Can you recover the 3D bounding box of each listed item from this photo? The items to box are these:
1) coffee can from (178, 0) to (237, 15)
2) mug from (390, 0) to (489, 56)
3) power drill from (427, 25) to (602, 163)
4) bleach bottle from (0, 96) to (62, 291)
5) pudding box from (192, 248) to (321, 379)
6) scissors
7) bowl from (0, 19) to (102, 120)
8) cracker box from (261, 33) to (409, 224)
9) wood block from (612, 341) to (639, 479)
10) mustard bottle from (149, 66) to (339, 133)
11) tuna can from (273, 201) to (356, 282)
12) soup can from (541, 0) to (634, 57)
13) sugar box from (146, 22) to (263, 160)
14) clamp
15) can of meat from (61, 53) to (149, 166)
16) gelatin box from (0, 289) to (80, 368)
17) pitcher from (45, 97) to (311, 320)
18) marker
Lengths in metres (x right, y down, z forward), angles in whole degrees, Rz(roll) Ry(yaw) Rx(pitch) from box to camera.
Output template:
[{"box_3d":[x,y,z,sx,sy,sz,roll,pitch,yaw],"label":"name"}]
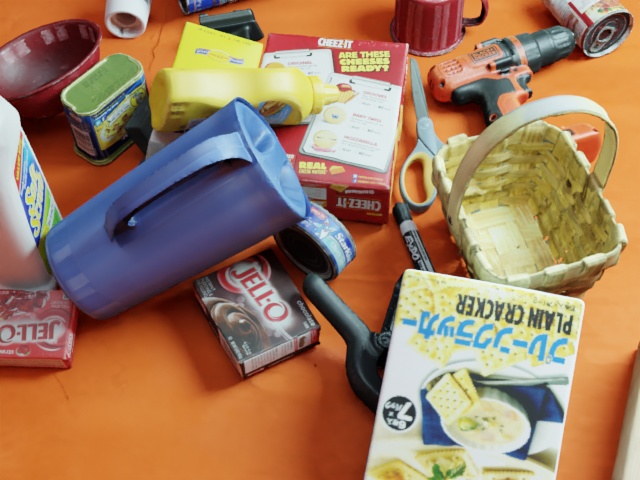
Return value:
[{"box_3d":[-0.114,-0.346,1.318,0.140,0.103,0.103,-18,56,-10],"label":"coffee can"},{"box_3d":[0.143,-0.280,1.274,0.117,0.081,0.093,6,55,7],"label":"mug"},{"box_3d":[0.237,-0.157,1.200,0.184,0.057,0.188,-21,54,-8],"label":"power drill"},{"box_3d":[-0.303,-0.048,1.021,0.068,0.251,0.102,3,55,4],"label":"bleach bottle"},{"box_3d":[-0.063,0.071,1.057,0.090,0.039,0.113,-24,58,-16],"label":"pudding box"},{"box_3d":[0.135,-0.116,1.187,0.096,0.016,0.201,10,62,3],"label":"scissors"},{"box_3d":[-0.314,-0.187,1.224,0.162,0.055,0.162,-14,38,11],"label":"bowl"},{"box_3d":[0.007,-0.126,1.177,0.164,0.072,0.213,6,54,5],"label":"cracker box"},{"box_3d":[0.317,0.171,0.942,0.091,0.090,0.206,14,57,13],"label":"wood block"},{"box_3d":[-0.072,-0.145,1.085,0.191,0.096,0.058,-5,79,-20],"label":"mustard bottle"},{"box_3d":[-0.007,0.001,1.077,0.086,0.086,0.033,32,63,22],"label":"tuna can"},{"box_3d":[0.317,-0.277,1.274,0.068,0.068,0.102,-21,56,-12],"label":"soup can"},{"box_3d":[-0.123,-0.151,1.159,0.093,0.048,0.176,14,54,-7],"label":"sugar box"},{"box_3d":[0.046,0.099,1.020,0.120,0.039,0.171,4,52,-16],"label":"clamp"},{"box_3d":[-0.236,-0.148,1.193,0.057,0.084,0.102,33,62,23],"label":"can of meat"},{"box_3d":[-0.285,0.087,1.053,0.089,0.030,0.073,1,65,4],"label":"gelatin box"},{"box_3d":[-0.143,-0.025,1.022,0.243,0.149,0.145,-30,33,12],"label":"pitcher"},{"box_3d":[0.100,0.009,1.108,0.020,0.020,0.121,-14,55,-8],"label":"marker"}]
